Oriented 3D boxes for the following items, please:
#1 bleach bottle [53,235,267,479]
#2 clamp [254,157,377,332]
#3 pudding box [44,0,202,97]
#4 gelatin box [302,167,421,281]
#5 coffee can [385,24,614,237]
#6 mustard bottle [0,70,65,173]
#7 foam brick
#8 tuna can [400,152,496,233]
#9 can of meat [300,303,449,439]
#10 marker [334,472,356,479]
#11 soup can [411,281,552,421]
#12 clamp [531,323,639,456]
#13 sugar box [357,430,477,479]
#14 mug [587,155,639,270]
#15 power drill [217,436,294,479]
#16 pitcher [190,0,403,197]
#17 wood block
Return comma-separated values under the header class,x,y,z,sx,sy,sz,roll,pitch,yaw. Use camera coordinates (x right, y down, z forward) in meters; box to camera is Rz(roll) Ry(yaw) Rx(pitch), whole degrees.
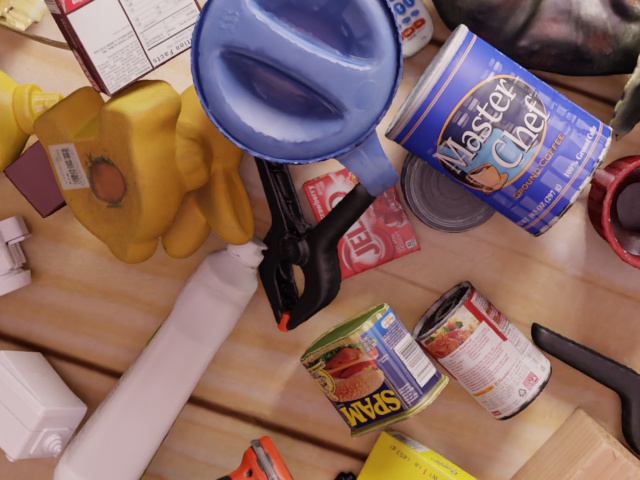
class,x,y,z,sx,sy,sz,roll,pitch,yaw
bleach bottle,-0.123,0.103,0.882,0.068,0.102,0.251,33,99,-7
clamp,-0.006,0.001,0.869,0.120,0.039,0.171,21,123,39
pudding box,-0.138,-0.168,0.730,0.090,0.039,0.113,-34,119,-16
gelatin box,0.035,-0.020,0.897,0.073,0.030,0.089,-22,97,5
coffee can,0.135,-0.083,0.814,0.140,0.103,0.103,34,98,-3
mustard bottle,-0.297,-0.094,0.867,0.192,0.058,0.096,-9,100,10
foam brick,-0.214,-0.058,0.873,0.053,0.078,0.051,-38,98,6
tuna can,0.111,-0.049,0.889,0.086,0.034,0.086,0,99,1
can of meat,0.042,0.108,0.886,0.084,0.057,0.102,54,138,-4
marker,-0.014,0.249,0.945,0.121,0.020,0.020,-44,96,7
soup can,0.136,0.093,0.893,0.102,0.068,0.068,44,97,-6
clamp,0.299,0.117,0.909,0.164,0.036,0.210,-33,99,5
sugar box,0.057,0.261,0.915,0.093,0.048,0.176,30,97,28
mug,0.255,-0.032,0.864,0.117,0.081,0.093,28,98,-3
power drill,-0.101,0.253,0.899,0.187,0.184,0.057,-29,56,-8
pitcher,-0.008,-0.121,0.774,0.145,0.243,0.149,9,99,0
wood block,0.192,0.256,0.906,0.091,0.090,0.206,41,97,-6
